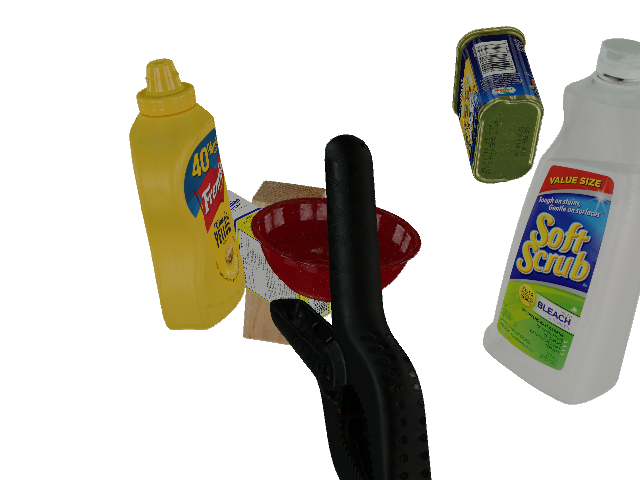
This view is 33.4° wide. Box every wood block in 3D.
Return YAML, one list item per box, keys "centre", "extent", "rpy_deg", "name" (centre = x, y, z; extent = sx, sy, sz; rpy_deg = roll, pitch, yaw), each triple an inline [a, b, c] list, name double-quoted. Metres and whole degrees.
- centre: [-0.051, 0.031, 1.491]
  extent: [0.090, 0.206, 0.090]
  rpy_deg: [8, 22, 6]
  name: "wood block"

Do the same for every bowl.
- centre: [0.012, 0.014, 1.013]
  extent: [0.162, 0.055, 0.162]
  rpy_deg: [5, 24, -3]
  name: "bowl"

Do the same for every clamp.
- centre: [0.020, 0.059, 0.570]
  extent: [0.036, 0.165, 0.210]
  rpy_deg: [-3, 46, -19]
  name: "clamp"

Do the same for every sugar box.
- centre: [-0.062, 0.017, 1.200]
  extent: [0.048, 0.093, 0.176]
  rpy_deg: [-26, 41, -31]
  name: "sugar box"

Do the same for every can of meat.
- centre: [0.146, -0.110, 0.881]
  extent: [0.057, 0.084, 0.102]
  rpy_deg: [-5, -39, -1]
  name: "can of meat"

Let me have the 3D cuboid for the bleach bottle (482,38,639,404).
- centre: [0.175, -0.015, 0.722]
  extent: [0.067, 0.251, 0.103]
  rpy_deg: [-19, 37, -32]
  name: "bleach bottle"

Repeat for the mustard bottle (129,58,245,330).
- centre: [-0.099, -0.037, 0.777]
  extent: [0.058, 0.191, 0.096]
  rpy_deg: [-1, 25, 17]
  name: "mustard bottle"
